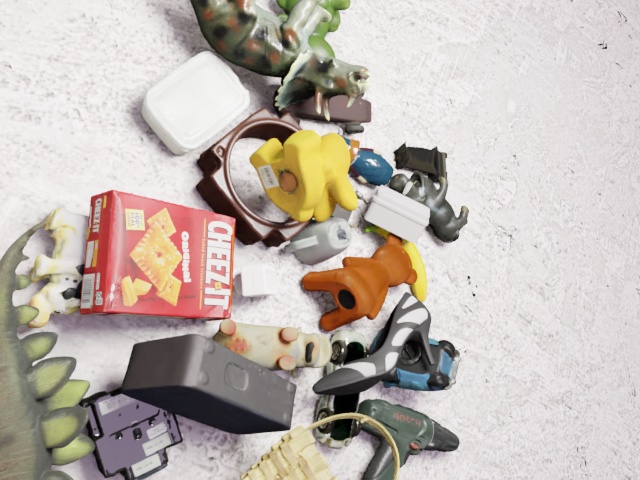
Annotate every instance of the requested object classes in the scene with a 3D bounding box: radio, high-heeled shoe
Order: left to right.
[{"bbox_3d":[-0.144,0.208,0.751,0.229,0.131,0.073,39,45,-42],"label":"radio"},{"bbox_3d":[0.088,0.171,0.918,0.249,0.086,0.145,-9,59,-20],"label":"high-heeled shoe"}]

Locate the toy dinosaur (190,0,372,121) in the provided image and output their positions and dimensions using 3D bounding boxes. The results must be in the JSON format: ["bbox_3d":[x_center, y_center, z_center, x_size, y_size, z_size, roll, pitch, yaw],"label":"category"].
[{"bbox_3d":[-0.108,-0.341,0.872,0.405,0.131,0.192,24,94,-14],"label":"toy dinosaur"}]

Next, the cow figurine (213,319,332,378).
[{"bbox_3d":[-0.075,0.175,0.861,0.195,0.127,0.085,7,76,-15],"label":"cow figurine"}]

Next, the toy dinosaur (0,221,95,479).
[{"bbox_3d":[-0.383,0.216,0.646,0.198,0.105,0.471,-5,91,-20],"label":"toy dinosaur"}]

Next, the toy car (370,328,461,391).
[{"bbox_3d":[0.175,0.229,0.993,0.102,0.162,0.109,72,32,-54],"label":"toy car"}]

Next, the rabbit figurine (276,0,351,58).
[{"bbox_3d":[-0.017,-0.385,0.989,0.159,0.121,0.170,-3,83,-25],"label":"rabbit figurine"}]

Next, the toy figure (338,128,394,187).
[{"bbox_3d":[0.070,-0.156,1.035,0.154,0.058,0.064,29,61,-18],"label":"toy figure"}]

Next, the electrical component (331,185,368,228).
[{"bbox_3d":[0.040,-0.063,1.006,0.078,0.045,0.102,38,64,-21],"label":"electrical component"}]

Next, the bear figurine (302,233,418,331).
[{"bbox_3d":[0.083,0.069,0.983,0.196,0.132,0.120,-34,101,-50],"label":"bear figurine"}]

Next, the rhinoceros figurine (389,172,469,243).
[{"bbox_3d":[0.219,-0.072,1.104,0.190,0.073,0.112,42,74,-20],"label":"rhinoceros figurine"}]

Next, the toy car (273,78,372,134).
[{"bbox_3d":[0.006,-0.251,1.016,0.202,0.053,0.089,0,85,-27],"label":"toy car"}]

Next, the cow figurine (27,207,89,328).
[{"bbox_3d":[-0.346,0.044,0.746,0.098,0.068,0.167,18,73,-33],"label":"cow figurine"}]

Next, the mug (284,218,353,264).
[{"bbox_3d":[-0.002,-0.003,0.933,0.109,0.107,0.080,-7,83,-34],"label":"mug"}]

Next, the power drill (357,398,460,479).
[{"bbox_3d":[0.144,0.403,0.960,0.232,0.086,0.207,35,69,-19],"label":"power drill"}]

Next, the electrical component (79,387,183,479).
[{"bbox_3d":[-0.263,0.267,0.756,0.115,0.058,0.134,-16,89,-30],"label":"electrical component"}]

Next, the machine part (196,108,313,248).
[{"bbox_3d":[-0.089,-0.105,0.914,0.201,0.087,0.201,-45,105,-28],"label":"machine part"}]

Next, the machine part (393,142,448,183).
[{"bbox_3d":[0.219,-0.164,1.136,0.139,0.039,0.084,11,81,-30],"label":"machine part"}]

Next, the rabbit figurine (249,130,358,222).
[{"bbox_3d":[0.000,-0.111,0.856,0.162,0.122,0.173,59,40,-11],"label":"rabbit figurine"}]

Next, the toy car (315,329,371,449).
[{"bbox_3d":[0.040,0.259,0.940,0.073,0.056,0.201,20,73,-30],"label":"toy car"}]
